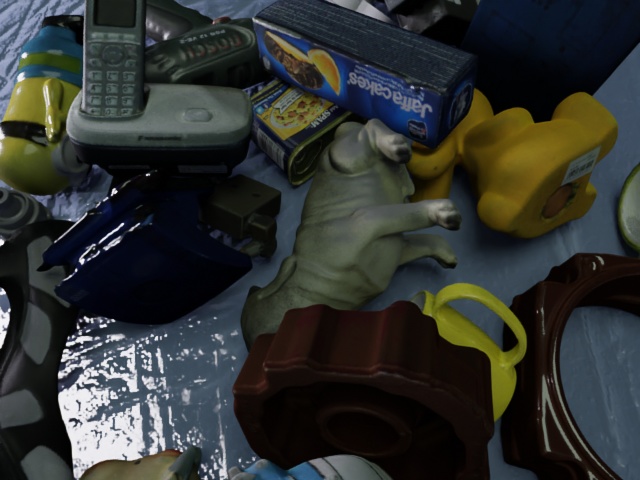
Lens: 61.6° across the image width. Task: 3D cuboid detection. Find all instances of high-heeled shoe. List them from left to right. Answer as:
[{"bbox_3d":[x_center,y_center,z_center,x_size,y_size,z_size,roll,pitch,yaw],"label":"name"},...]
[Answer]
[{"bbox_3d":[-0.202,0.102,0.431,0.145,0.086,0.248,-24,83,-45],"label":"high-heeled shoe"}]

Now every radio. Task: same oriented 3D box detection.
[{"bbox_3d":[0.209,-0.188,0.484,0.131,0.229,0.073,39,73,11],"label":"radio"}]

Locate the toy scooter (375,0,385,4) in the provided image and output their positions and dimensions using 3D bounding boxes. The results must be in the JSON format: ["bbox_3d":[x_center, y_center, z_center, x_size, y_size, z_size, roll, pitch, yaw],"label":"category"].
[{"bbox_3d":[0.056,-0.377,0.648,0.135,0.075,0.184,23,68,-2],"label":"toy scooter"}]

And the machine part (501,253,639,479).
[{"bbox_3d":[0.252,0.118,0.417,0.202,0.087,0.201,11,64,1],"label":"machine part"}]

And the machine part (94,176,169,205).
[{"bbox_3d":[-0.173,-0.073,0.518,0.084,0.039,0.139,8,62,-8],"label":"machine part"}]

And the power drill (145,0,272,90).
[{"bbox_3d":[-0.132,-0.235,0.579,0.232,0.086,0.207,-37,77,-28],"label":"power drill"}]

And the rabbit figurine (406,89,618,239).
[{"bbox_3d":[0.155,-0.078,0.509,0.162,0.121,0.173,-30,55,-6],"label":"rabbit figurine"}]

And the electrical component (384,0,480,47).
[{"bbox_3d":[0.114,-0.266,0.567,0.134,0.058,0.115,-11,79,-46],"label":"electrical component"}]

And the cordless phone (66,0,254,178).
[{"bbox_3d":[-0.132,-0.147,0.459,0.147,0.089,0.184,-1,84,-8],"label":"cordless phone"}]

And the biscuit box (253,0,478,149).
[{"bbox_3d":[0.036,-0.156,0.480,0.203,0.059,0.063,31,61,24],"label":"biscuit box"}]

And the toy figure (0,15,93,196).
[{"bbox_3d":[-0.257,-0.128,0.518,0.089,0.082,0.180,-9,71,15],"label":"toy figure"}]

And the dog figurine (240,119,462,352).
[{"bbox_3d":[-0.001,-0.002,0.455,0.191,0.121,0.172,-29,51,-4],"label":"dog figurine"}]

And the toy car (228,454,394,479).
[{"bbox_3d":[0.012,0.185,0.325,0.103,0.161,0.109,-32,30,-19],"label":"toy car"}]

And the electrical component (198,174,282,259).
[{"bbox_3d":[-0.080,-0.023,0.489,0.102,0.045,0.078,20,34,16],"label":"electrical component"}]

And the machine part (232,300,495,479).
[{"bbox_3d":[0.030,0.115,0.361,0.179,0.179,0.056,14,41,4],"label":"machine part"}]

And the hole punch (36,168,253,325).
[{"bbox_3d":[-0.130,0.014,0.416,0.142,0.116,0.092,-30,82,23],"label":"hole punch"}]

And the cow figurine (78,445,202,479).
[{"bbox_3d":[-0.094,0.225,0.351,0.127,0.085,0.195,-41,75,-21],"label":"cow figurine"}]
